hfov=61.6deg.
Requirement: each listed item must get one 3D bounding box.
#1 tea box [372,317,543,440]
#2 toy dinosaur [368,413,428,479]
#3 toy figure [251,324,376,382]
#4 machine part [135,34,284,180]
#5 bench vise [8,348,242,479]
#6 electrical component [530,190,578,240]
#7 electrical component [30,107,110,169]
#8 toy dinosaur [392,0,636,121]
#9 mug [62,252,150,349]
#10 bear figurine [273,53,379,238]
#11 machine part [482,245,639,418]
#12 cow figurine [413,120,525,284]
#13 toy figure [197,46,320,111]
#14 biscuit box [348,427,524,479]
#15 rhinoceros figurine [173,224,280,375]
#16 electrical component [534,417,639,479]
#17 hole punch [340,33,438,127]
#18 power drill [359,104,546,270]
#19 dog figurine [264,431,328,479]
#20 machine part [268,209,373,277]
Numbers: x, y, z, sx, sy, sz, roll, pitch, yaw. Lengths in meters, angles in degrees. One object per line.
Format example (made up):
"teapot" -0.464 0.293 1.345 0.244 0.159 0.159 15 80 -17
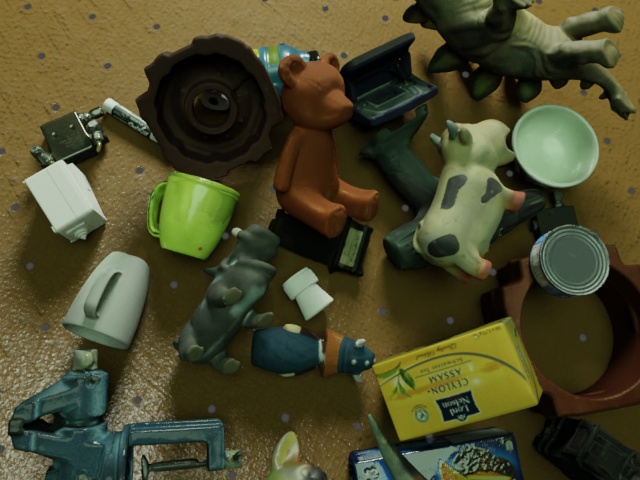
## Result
"tea box" 0.161 0.164 0.638 0.170 0.068 0.098 -27 77 24
"toy dinosaur" 0.141 0.392 0.572 0.192 0.131 0.404 4 82 -27
"toy figure" -0.008 0.139 0.675 0.154 0.064 0.058 6 39 -8
"machine part" -0.136 -0.168 0.677 0.179 0.056 0.179 -4 115 -9
"bench vise" -0.209 0.230 0.605 0.241 0.129 0.223 2 73 -14
"electrical component" 0.329 -0.024 0.760 0.063 0.021 0.094 -6 78 -6
"electrical component" -0.332 -0.133 0.717 0.102 0.045 0.078 -21 81 -10
"toy dinosaur" 0.220 -0.287 0.716 0.471 0.198 0.105 32 67 -8
"mug" -0.254 0.065 0.651 0.081 0.109 0.107 13 62 4
"bear figurine" 0.009 -0.121 0.658 0.132 0.120 0.195 25 117 29
"machine part" 0.325 0.116 0.695 0.201 0.087 0.201 -9 77 -5
"cow figurine" 0.176 -0.059 0.656 0.127 0.085 0.195 28 83 -5
"toy figure" -0.087 -0.224 0.739 0.180 0.089 0.082 -9 109 -4
"biscuit box" 0.138 0.278 0.654 0.203 0.059 0.063 -8 79 -6
"rhinoceros figurine" -0.108 0.071 0.663 0.073 0.112 0.190 30 90 -30
"electrical component" 0.343 0.274 0.644 0.134 0.115 0.058 38 79 6
"hole punch" 0.086 -0.210 0.738 0.142 0.116 0.092 -30 98 -7
"power drill" 0.167 -0.077 0.736 0.232 0.086 0.207 -30 89 -8
"dog figurine" -0.085 0.325 0.606 0.108 0.191 0.219 56 48 -10
"machine part" -0.001 -0.002 0.720 0.139 0.039 0.084 14 84 -3
